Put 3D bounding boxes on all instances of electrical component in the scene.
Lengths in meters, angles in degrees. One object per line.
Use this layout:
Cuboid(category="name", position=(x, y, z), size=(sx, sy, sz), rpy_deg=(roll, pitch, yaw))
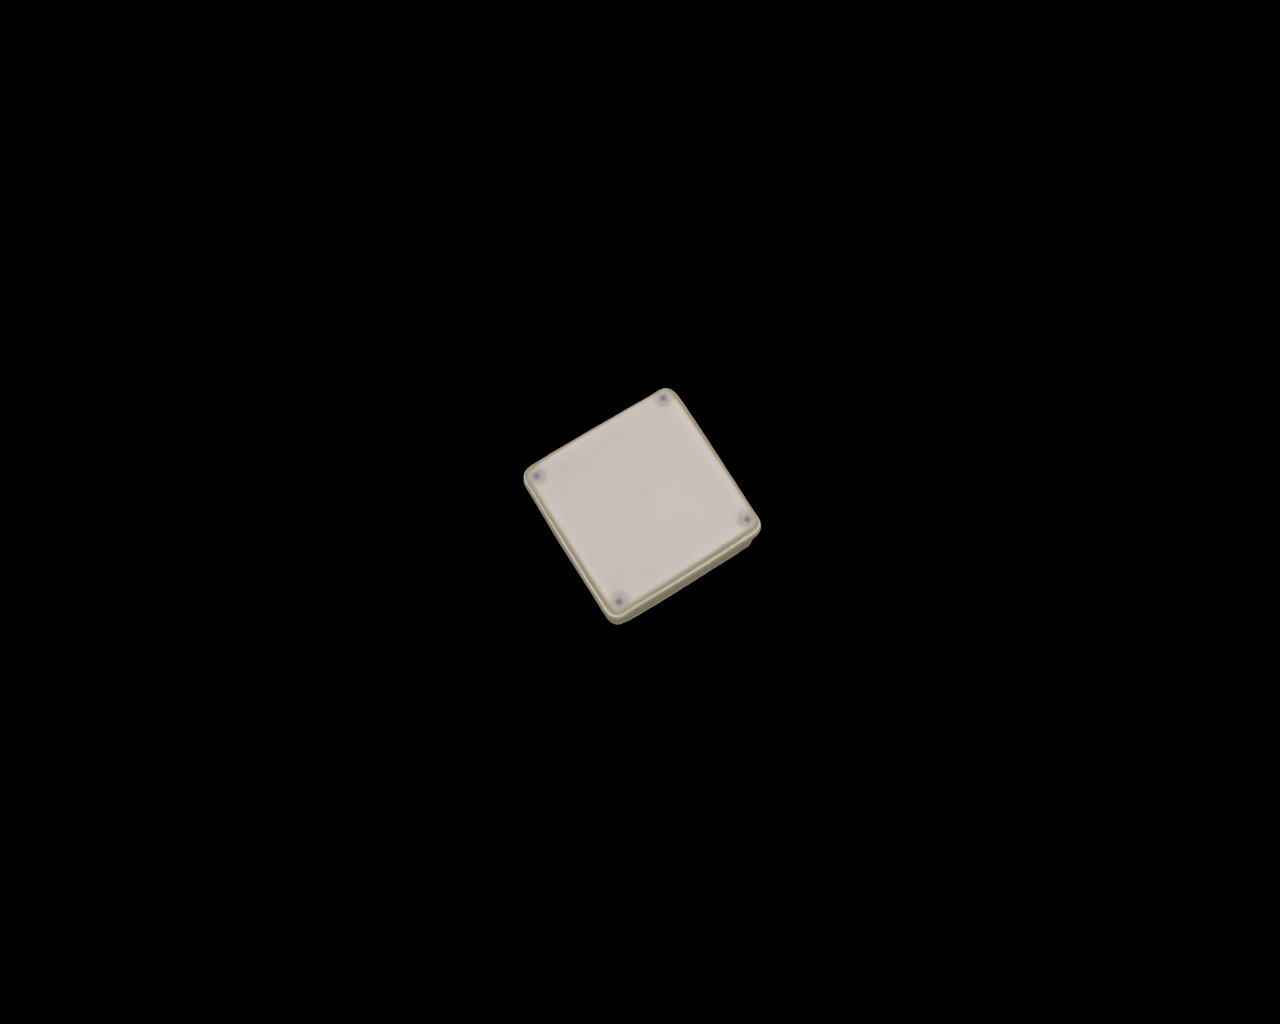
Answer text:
Cuboid(category="electrical component", position=(0.001, -0.003, 0.650), size=(0.109, 0.109, 0.056), rpy_deg=(-31, -11, -7))
